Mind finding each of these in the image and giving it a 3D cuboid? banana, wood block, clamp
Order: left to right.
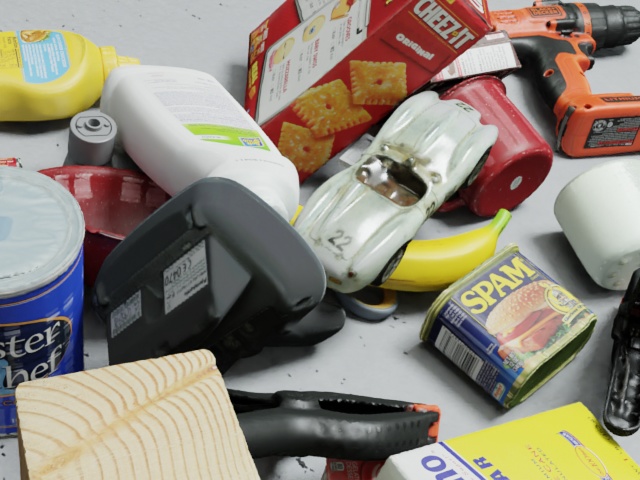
[{"bbox_3d":[-0.091,0.158,0.513,0.090,0.206,0.090,-9,47,-20],"label":"wood block"},{"bbox_3d":[-0.019,0.113,0.646,0.209,0.036,0.165,6,3,-14],"label":"clamp"},{"bbox_3d":[0.044,0.005,0.789,0.197,0.037,0.069,5,49,-3],"label":"banana"},{"bbox_3d":[0.220,0.071,0.743,0.039,0.120,0.171,21,2,16],"label":"clamp"}]

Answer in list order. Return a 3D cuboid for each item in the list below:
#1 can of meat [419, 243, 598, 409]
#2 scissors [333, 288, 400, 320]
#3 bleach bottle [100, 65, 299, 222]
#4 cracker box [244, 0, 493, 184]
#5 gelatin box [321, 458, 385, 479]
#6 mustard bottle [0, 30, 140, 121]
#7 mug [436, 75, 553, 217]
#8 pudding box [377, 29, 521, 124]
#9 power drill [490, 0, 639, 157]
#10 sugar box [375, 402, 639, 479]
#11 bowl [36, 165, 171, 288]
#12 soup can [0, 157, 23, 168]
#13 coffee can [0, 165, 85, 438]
[{"bbox_3d":[0.136,0.062,0.764,0.101,0.057,0.084,-31,61,-34],"label":"can of meat"},{"bbox_3d":[-0.005,0.001,0.822,0.202,0.016,0.096,22,45,11],"label":"scissors"},{"bbox_3d":[-0.085,-0.061,0.770,0.102,0.068,0.251,-1,24,-22],"label":"bleach bottle"},{"bbox_3d":[0.032,-0.166,0.863,0.072,0.214,0.164,35,35,-29],"label":"cracker box"},{"bbox_3d":[0.041,0.175,0.648,0.073,0.030,0.089,3,45,-9],"label":"gelatin box"},{"bbox_3d":[-0.244,-0.136,0.878,0.191,0.058,0.096,-7,42,-17],"label":"mustard bottle"},{"bbox_3d":[0.127,-0.067,0.876,0.117,0.093,0.081,-34,60,-1],"label":"mug"},{"bbox_3d":[0.103,-0.139,0.918,0.089,0.114,0.039,-14,82,-24],"label":"pudding box"},{"bbox_3d":[0.257,-0.160,1.010,0.184,0.057,0.188,-8,45,-14],"label":"power drill"},{"bbox_3d":[0.123,0.157,0.642,0.175,0.048,0.093,-5,42,-41],"label":"sugar box"},{"bbox_3d":[-0.130,-0.002,0.746,0.162,0.055,0.162,13,17,-4],"label":"bowl"},{"bbox_3d":[-0.261,-0.023,0.755,0.102,0.069,0.068,-6,47,-18],"label":"soup can"},{"bbox_3d":[-0.196,0.040,0.654,0.102,0.140,0.103,6,45,-6],"label":"coffee can"}]
